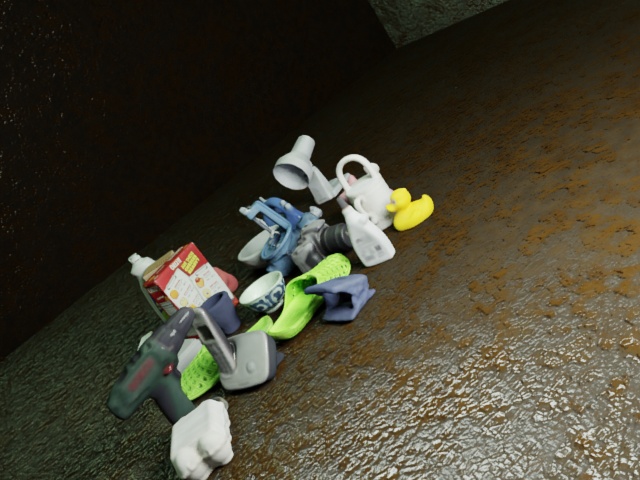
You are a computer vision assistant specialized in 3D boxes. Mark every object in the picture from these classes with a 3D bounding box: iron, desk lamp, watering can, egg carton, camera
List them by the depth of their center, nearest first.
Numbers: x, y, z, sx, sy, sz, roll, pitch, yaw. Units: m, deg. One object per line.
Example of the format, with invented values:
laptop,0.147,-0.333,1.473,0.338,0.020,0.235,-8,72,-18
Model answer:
egg carton,-0.206,0.349,1.002,0.107,0.069,0.150,-37,19,-3
watering can,0.112,-0.127,1.406,0.101,0.194,0.173,-31,19,12
camera,0.013,0.005,1.407,0.136,0.101,0.143,-17,26,43
iron,-0.104,-0.076,1.745,0.119,0.142,0.257,-42,20,-19
desk lamp,-0.032,-0.221,1.856,0.117,0.214,0.203,-17,26,43

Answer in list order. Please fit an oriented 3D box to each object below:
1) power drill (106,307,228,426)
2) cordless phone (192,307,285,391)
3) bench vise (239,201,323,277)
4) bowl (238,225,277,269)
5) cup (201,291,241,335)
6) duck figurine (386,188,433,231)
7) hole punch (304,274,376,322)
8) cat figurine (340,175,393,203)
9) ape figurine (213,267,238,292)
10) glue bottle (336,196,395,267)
power drill,-0.275,0.272,1.090,0.230,0.209,0.075,-44,20,-23
cordless phone,-0.172,0.201,1.119,0.147,0.185,0.094,-22,23,35
bench vise,-0.101,-0.034,1.512,0.208,0.220,0.121,-46,21,-28
bowl,-0.153,0.031,1.675,0.167,0.075,0.167,-31,19,13
cup,-0.252,0.195,1.416,0.117,0.095,0.091,-34,19,5
duck figurine,0.200,-0.081,1.312,0.104,0.086,0.077,-30,20,18
hole punch,0.038,0.101,1.145,0.108,0.091,0.101,-11,31,51
cat figurine,0.119,-0.125,1.512,0.127,0.118,0.067,-27,21,24
ape figurine,-0.289,0.119,1.670,0.076,0.092,0.077,-38,19,-7
glue bottle,0.087,-0.023,1.231,0.078,0.173,0.037,-23,23,33
